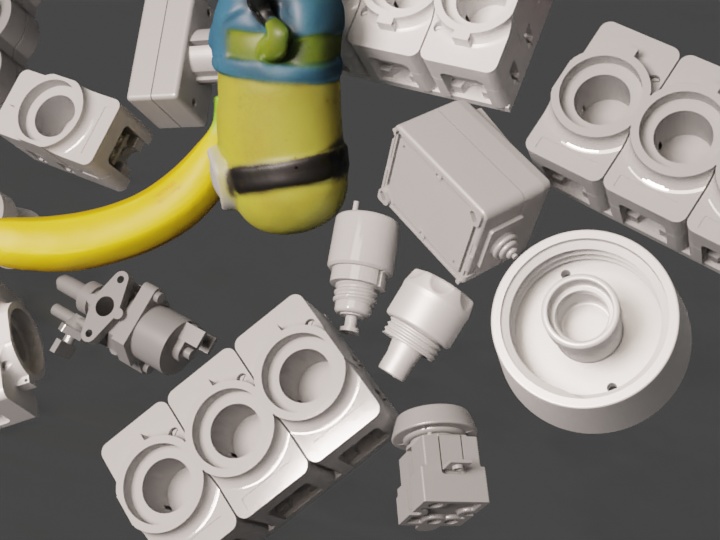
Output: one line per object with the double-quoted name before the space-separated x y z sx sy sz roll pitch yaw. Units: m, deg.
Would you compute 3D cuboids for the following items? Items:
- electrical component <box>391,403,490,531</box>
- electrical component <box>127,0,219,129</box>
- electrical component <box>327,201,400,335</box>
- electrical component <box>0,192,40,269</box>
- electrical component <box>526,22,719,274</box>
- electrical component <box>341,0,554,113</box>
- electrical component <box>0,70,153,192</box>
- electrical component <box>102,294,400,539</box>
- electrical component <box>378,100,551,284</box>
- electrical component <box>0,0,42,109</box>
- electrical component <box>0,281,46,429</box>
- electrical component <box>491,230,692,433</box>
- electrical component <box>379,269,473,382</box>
"electrical component" 0.043 0.106 0.589 0.048 0.066 0.055 4 60 -16
"electrical component" -0.108 -0.144 0.729 0.076 0.047 0.083 0 72 19
"electrical component" 0.000 0.000 0.647 0.040 0.040 0.078 4 74 20
"electrical component" -0.249 -0.030 0.733 0.045 0.055 0.045 -6 70 17
"electrical component" 0.180 -0.065 0.597 0.150 0.061 0.089 31 84 25
"electrical component" 0.035 -0.168 0.681 0.150 0.061 0.089 17 78 23
"electrical component" -0.199 -0.098 0.739 0.089 0.055 0.050 21 79 24
"electrical component" -0.063 0.097 0.623 0.150 0.061 0.089 -39 64 3
"electrical component" 0.066 -0.043 0.621 0.061 0.061 0.096 -26 60 -28
"electrical component" -0.277 -0.184 0.785 0.052 0.073 0.138 -3 71 18
"electrical component" -0.242 0.055 0.699 0.056 0.050 0.089 -18 63 3
"electrical component" 0.123 0.030 0.584 0.108 0.060 0.108 -6 70 17
"electrical component" 0.034 0.034 0.623 0.043 0.043 0.062 29 84 25
